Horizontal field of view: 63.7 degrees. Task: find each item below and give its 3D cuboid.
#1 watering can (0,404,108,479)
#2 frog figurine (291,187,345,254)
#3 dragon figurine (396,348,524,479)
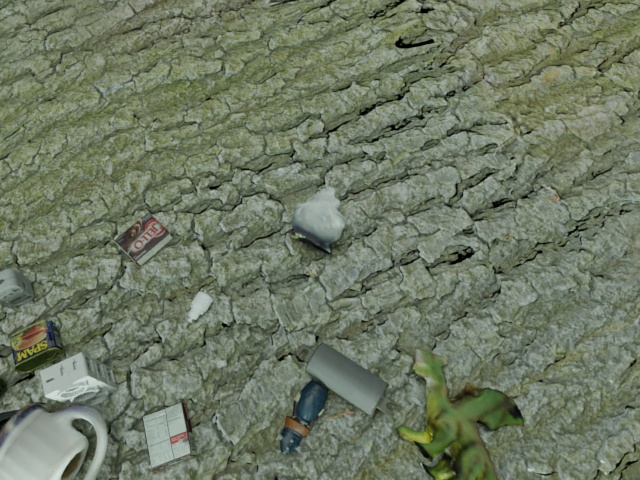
[{"bbox_3d":[-0.580,0.487,1.037,0.225,0.102,0.351,27,76,14],"label":"watering can"},{"bbox_3d":[0.004,-0.064,1.273,0.138,0.121,0.161,17,76,33],"label":"frog figurine"},{"bbox_3d":[0.314,0.396,1.028,0.245,0.119,0.415,-33,67,-21],"label":"dragon figurine"}]
